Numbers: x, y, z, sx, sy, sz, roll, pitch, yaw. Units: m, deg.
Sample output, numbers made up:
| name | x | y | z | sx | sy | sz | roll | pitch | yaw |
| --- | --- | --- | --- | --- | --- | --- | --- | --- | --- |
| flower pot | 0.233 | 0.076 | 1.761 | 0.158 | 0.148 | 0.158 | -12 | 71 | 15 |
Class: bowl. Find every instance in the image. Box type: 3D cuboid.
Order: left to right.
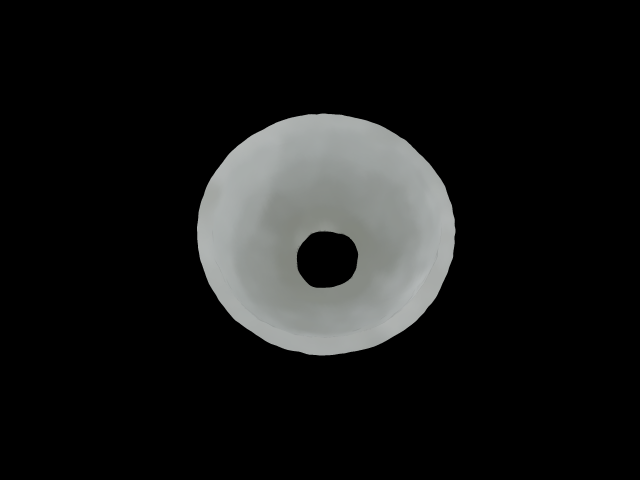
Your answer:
| name | x | y | z | sx | sy | sz | roll | pitch | yaw |
| --- | --- | --- | --- | --- | --- | --- | --- | --- | --- |
| bowl | 0.004 | 0.001 | 0.400 | 0.167 | 0.075 | 0.167 | 0 | 71 | 0 |
